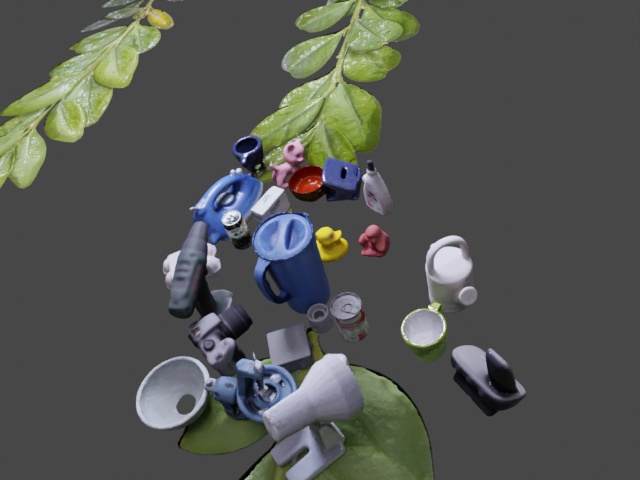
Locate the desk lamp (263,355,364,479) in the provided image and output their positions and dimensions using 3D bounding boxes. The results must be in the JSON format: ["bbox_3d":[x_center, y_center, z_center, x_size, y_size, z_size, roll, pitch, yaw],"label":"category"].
[{"bbox_3d":[-0.012,0.336,1.063,0.203,0.214,0.117,-36,50,-14],"label":"desk lamp"}]

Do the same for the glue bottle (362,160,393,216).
[{"bbox_3d":[0.138,-0.138,1.451,0.077,0.173,0.037,32,65,36],"label":"glue bottle"}]

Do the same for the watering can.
[{"bbox_3d":[0.280,0.068,1.216,0.101,0.194,0.172,-39,50,-16],"label":"watering can"}]

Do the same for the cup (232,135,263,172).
[{"bbox_3d":[-0.205,-0.238,1.695,0.091,0.095,0.117,-6,49,13],"label":"cup"}]

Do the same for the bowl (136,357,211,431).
[{"bbox_3d":[-0.305,0.343,1.241,0.167,0.075,0.167,-9,49,10],"label":"bowl"}]

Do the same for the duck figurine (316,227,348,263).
[{"bbox_3d":[0.013,0.005,1.425,0.104,0.086,0.077,-13,48,6],"label":"duck figurine"}]

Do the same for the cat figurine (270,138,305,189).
[{"bbox_3d":[-0.088,-0.228,1.634,0.128,0.118,0.067,-35,49,-13],"label":"cat figurine"}]

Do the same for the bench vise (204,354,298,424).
[{"bbox_3d":[-0.144,0.300,1.130,0.207,0.220,0.121,-10,48,8],"label":"bench vise"}]

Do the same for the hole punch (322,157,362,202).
[{"bbox_3d":[0.061,-0.169,1.556,0.101,0.091,0.108,-3,50,15],"label":"hole punch"}]

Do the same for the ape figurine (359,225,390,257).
[{"bbox_3d":[0.132,-0.002,1.390,0.076,0.092,0.077,-29,48,-8],"label":"ape figurine"}]

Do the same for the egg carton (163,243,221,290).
[{"bbox_3d":[-0.332,0.072,1.485,0.150,0.069,0.107,-23,48,-3],"label":"egg carton"}]

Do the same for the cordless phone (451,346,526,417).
[{"bbox_3d":[0.311,0.233,1.071,0.094,0.185,0.147,-36,50,-14],"label":"cordless phone"}]

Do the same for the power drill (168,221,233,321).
[{"bbox_3d":[-0.280,0.102,1.349,0.075,0.209,0.229,-2,50,16],"label":"power drill"}]

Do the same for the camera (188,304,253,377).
[{"bbox_3d":[-0.218,0.214,1.307,0.137,0.101,0.142,-38,50,-16],"label":"camera"}]

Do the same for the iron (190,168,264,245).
[{"bbox_3d":[-0.255,-0.116,1.574,0.118,0.142,0.259,20,59,30],"label":"iron"}]
